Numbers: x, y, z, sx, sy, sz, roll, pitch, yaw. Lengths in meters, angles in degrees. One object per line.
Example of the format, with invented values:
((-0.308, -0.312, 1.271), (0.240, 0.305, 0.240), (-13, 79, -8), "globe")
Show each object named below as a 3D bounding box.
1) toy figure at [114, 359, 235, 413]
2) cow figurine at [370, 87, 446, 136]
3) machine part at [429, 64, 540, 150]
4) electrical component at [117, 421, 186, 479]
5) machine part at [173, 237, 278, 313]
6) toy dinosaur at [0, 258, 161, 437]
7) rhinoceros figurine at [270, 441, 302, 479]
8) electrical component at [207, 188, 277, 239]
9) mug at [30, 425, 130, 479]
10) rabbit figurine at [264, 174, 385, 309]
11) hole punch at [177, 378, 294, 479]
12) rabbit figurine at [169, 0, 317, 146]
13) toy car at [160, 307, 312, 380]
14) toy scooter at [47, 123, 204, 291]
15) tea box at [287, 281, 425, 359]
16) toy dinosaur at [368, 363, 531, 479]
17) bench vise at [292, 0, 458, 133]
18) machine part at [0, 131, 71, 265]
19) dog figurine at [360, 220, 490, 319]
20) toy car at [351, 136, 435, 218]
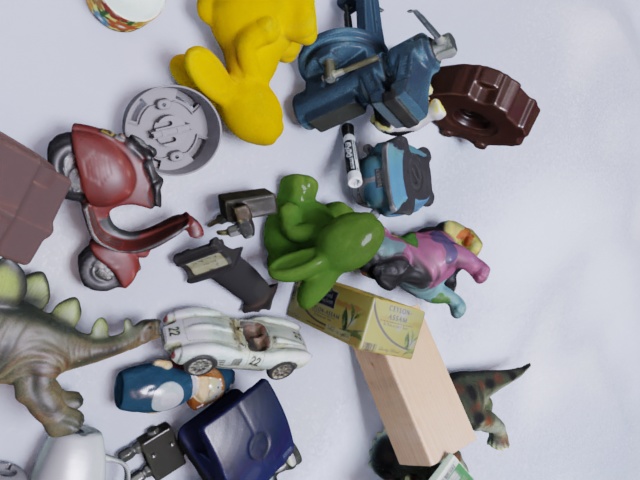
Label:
((-0.168, 0.178, 0.654), (0.154, 0.058, 0.064), (6, 132, -38), "toy figure")
((0.110, -0.210, 0.765), (0.098, 0.167, 0.068), (-31, 126, 19), "cow figurine")
((0.238, -0.200, 0.821), (0.179, 0.180, 0.056), (28, 82, -35), "machine part")
((-0.197, 0.258, 0.664), (0.094, 0.021, 0.063), (-24, 110, -30), "electrical component")
((-0.111, 0.045, 0.669), (0.138, 0.084, 0.039), (43, 31, -41), "machine part")
((-0.371, 0.106, 0.474), (0.471, 0.105, 0.198), (-8, 95, -36), "toy dinosaur")
((-0.110, 0.331, 0.712), (0.190, 0.073, 0.112), (-19, 97, -30), "rhinoceros figurine")
((-0.094, -0.034, 0.651), (0.078, 0.102, 0.045), (-11, 107, -24), "electrical component")
((-0.260, 0.259, 0.584), (0.109, 0.081, 0.107), (10, 82, -31), "mug")
((-0.001, -0.002, 0.674), (0.121, 0.170, 0.159), (47, 69, -30), "rabbit figurine")
((-0.094, 0.243, 0.655), (0.142, 0.092, 0.116), (-31, 82, -44), "hole punch")
((-0.083, -0.196, 0.619), (0.162, 0.122, 0.173), (-5, 100, -30), "rabbit figurine")
((-0.101, 0.128, 0.674), (0.201, 0.074, 0.056), (15, 123, -37), "toy car")
((-0.199, -0.037, 0.570), (0.135, 0.075, 0.183), (-11, 114, -12), "toy scooter")
((0.043, 0.098, 0.721), (0.098, 0.170, 0.068), (18, 86, -38), "tea box")
((0.226, 0.309, 0.924), (0.405, 0.131, 0.192), (-49, 122, -27), "toy dinosaur")
((0.059, -0.247, 0.682), (0.128, 0.224, 0.240), (19, 58, -40), "bench vise")
((-0.316, -0.062, 0.420), (0.201, 0.201, 0.087), (33, 75, -34), "machine part")
((0.137, 0.018, 0.820), (0.219, 0.192, 0.108), (21, 123, -12), "dog figurine")
((0.098, -0.088, 0.773), (0.161, 0.103, 0.109), (-14, 99, -60), "toy car")
